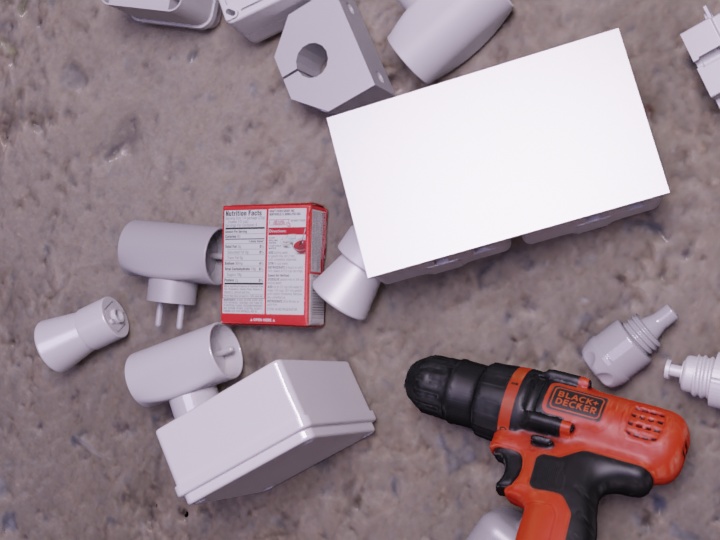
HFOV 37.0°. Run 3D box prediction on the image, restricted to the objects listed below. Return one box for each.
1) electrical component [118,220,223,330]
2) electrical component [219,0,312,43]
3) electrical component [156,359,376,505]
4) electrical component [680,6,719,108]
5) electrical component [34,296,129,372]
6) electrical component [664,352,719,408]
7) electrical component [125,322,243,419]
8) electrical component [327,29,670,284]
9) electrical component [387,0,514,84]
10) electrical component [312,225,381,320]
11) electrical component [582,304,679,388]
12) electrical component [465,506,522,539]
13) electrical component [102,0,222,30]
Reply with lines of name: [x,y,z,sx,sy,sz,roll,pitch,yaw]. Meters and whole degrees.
electrical component: [-0.139,0.004,0.804,0.077,0.044,0.079,6,89,24]
electrical component: [-0.053,-0.214,0.774,0.096,0.061,0.061,-22,79,13]
electrical component: [-0.061,0.108,0.730,0.109,0.109,0.056,-31,73,19]
electrical component: [0.232,-0.134,0.648,0.055,0.048,0.066,-28,76,28]
electrical component: [-0.214,0.048,0.838,0.065,0.044,0.044,-25,77,16]
electrical component: [0.223,0.067,0.643,0.078,0.040,0.040,11,92,24]
electrical component: [-0.125,0.087,0.794,0.077,0.043,0.079,-20,85,22]
electrical component: [0.086,-0.067,0.682,0.186,0.060,0.105,-16,80,9]
electrical component: [0.051,-0.181,0.732,0.077,0.043,0.079,-41,72,17]
electrical component: [0.000,0.000,0.743,0.045,0.045,0.055,38,102,21]
electrical component: [0.171,0.044,0.671,0.061,0.035,0.035,-40,72,14]
electrical component: [0.110,0.196,0.678,0.095,0.054,0.059,37,101,21]
electrical component: [-0.141,-0.244,0.813,0.078,0.057,0.113,12,92,24]
